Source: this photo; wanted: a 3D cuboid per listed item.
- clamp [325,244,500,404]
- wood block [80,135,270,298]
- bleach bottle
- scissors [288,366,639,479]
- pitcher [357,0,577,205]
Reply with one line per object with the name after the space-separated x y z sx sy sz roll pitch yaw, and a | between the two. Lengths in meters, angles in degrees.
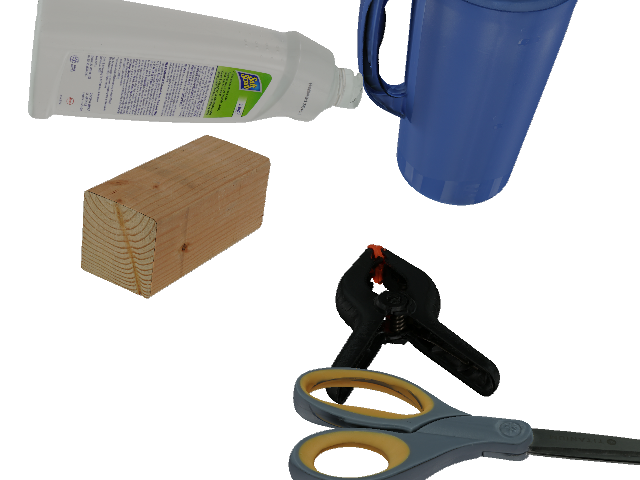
0.064 0.061 0.785 0.120 0.039 0.171 8 35 -4 | clamp
-0.147 -0.031 1.119 0.090 0.091 0.205 22 30 22 | wood block
-0.093 -0.127 0.824 0.250 0.068 0.103 6 -33 -15 | bleach bottle
0.073 0.100 0.484 0.202 0.016 0.096 12 32 22 | scissors
0.121 -0.144 0.905 0.149 0.243 0.144 31 54 19 | pitcher
